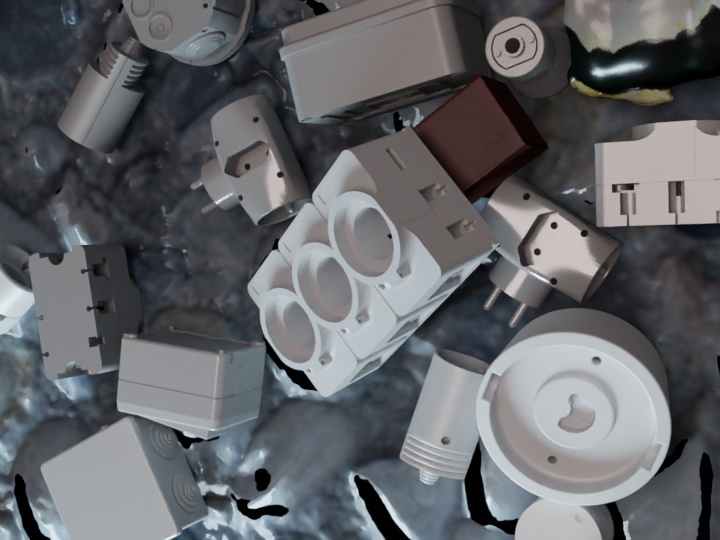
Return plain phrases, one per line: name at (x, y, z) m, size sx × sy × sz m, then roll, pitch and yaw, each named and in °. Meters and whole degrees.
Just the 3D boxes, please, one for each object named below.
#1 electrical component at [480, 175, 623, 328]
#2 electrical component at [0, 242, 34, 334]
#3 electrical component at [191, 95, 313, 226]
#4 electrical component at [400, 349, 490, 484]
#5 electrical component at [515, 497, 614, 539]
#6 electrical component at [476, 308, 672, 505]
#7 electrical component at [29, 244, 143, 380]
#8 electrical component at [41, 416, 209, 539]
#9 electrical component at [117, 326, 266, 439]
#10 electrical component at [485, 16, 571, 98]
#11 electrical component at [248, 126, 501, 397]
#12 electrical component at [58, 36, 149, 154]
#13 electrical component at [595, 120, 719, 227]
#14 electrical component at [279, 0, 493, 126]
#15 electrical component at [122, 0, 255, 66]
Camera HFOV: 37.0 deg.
electrical component at (0.103, -0.004, 0.646) m, size 0.077 × 0.043 × 0.079 m, roll 35°, pitch 105°, yaw 19°
electrical component at (-0.268, 0.012, 0.803) m, size 0.047 × 0.055 × 0.055 m, roll -40°, pitch 77°, yaw 16°
electrical component at (-0.080, -0.065, 0.723) m, size 0.079 × 0.043 × 0.077 m, roll -28°, pitch 81°, yaw 22°
electrical component at (0.054, 0.095, 0.671) m, size 0.043 × 0.043 × 0.081 m, roll 22°, pitch 100°, yaw 21°
electrical component at (0.131, 0.199, 0.625) m, size 0.052 × 0.074 × 0.138 m, roll -22°, pitch 83°, yaw 23°
electrical component at (0.127, 0.074, 0.625) m, size 0.108 × 0.060 × 0.108 m, roll 7°, pitch 112°, yaw 17°
electrical component at (-0.193, 0.029, 0.769) m, size 0.050 × 0.056 × 0.089 m, roll -10°, pitch 88°, yaw 23°
electrical component at (-0.166, 0.157, 0.766) m, size 0.100 × 0.048 × 0.099 m, roll -29°, pitch 81°, yaw 22°
electrical component at (-0.121, 0.075, 0.737) m, size 0.096 × 0.062 × 0.061 m, roll 8°, pitch 95°, yaw 23°
electrical component at (0.098, -0.126, 0.631) m, size 0.044 × 0.065 × 0.044 m, roll 1°, pitch 92°, yaw 24°
electrical component at (0.000, 0.000, 0.648) m, size 0.089 × 0.062 × 0.150 m, roll 53°, pitch 137°, yaw 13°
electrical component at (-0.177, -0.128, 0.763) m, size 0.043 × 0.043 × 0.081 m, roll 37°, pitch 105°, yaw 18°
electrical component at (0.182, -0.053, 0.606) m, size 0.089 × 0.050 × 0.055 m, roll -1°, pitch 92°, yaw 24°
electrical component at (0.017, -0.131, 0.660) m, size 0.113 × 0.078 × 0.057 m, roll -13°, pitch 90°, yaw 23°
electrical component at (-0.116, -0.181, 0.731) m, size 0.080 × 0.051 × 0.080 m, roll 1°, pitch 92°, yaw 23°
